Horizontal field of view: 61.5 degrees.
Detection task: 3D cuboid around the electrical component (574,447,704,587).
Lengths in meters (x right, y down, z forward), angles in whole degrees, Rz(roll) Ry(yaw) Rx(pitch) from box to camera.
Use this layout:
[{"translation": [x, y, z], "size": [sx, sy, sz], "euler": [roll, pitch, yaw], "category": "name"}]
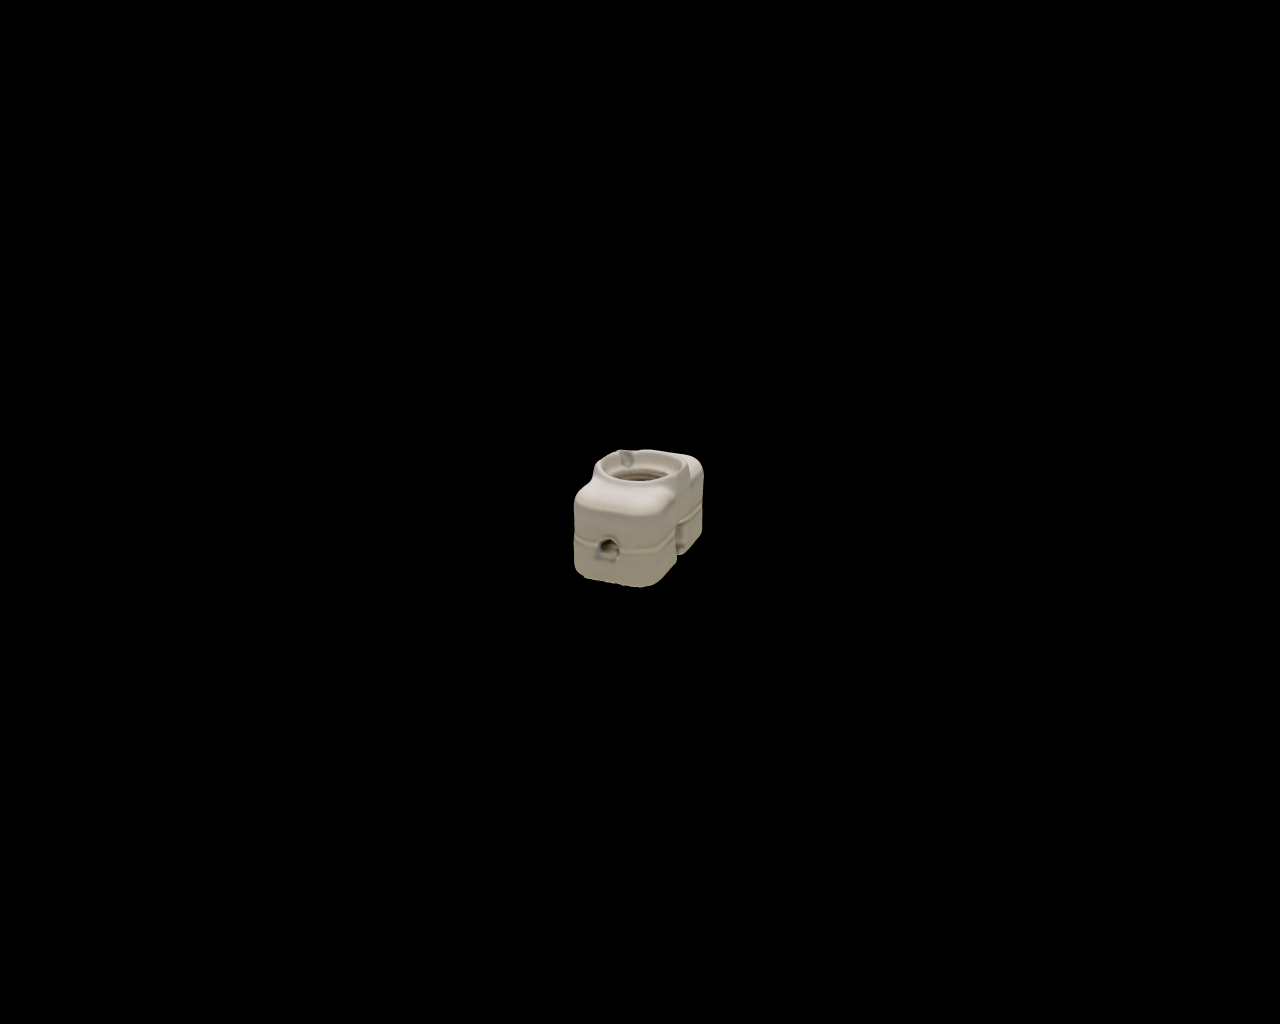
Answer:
[{"translation": [0.001, -0.003, 0.650], "size": [0.054, 0.059, 0.095], "euler": [10, 24, 22], "category": "electrical component"}]
